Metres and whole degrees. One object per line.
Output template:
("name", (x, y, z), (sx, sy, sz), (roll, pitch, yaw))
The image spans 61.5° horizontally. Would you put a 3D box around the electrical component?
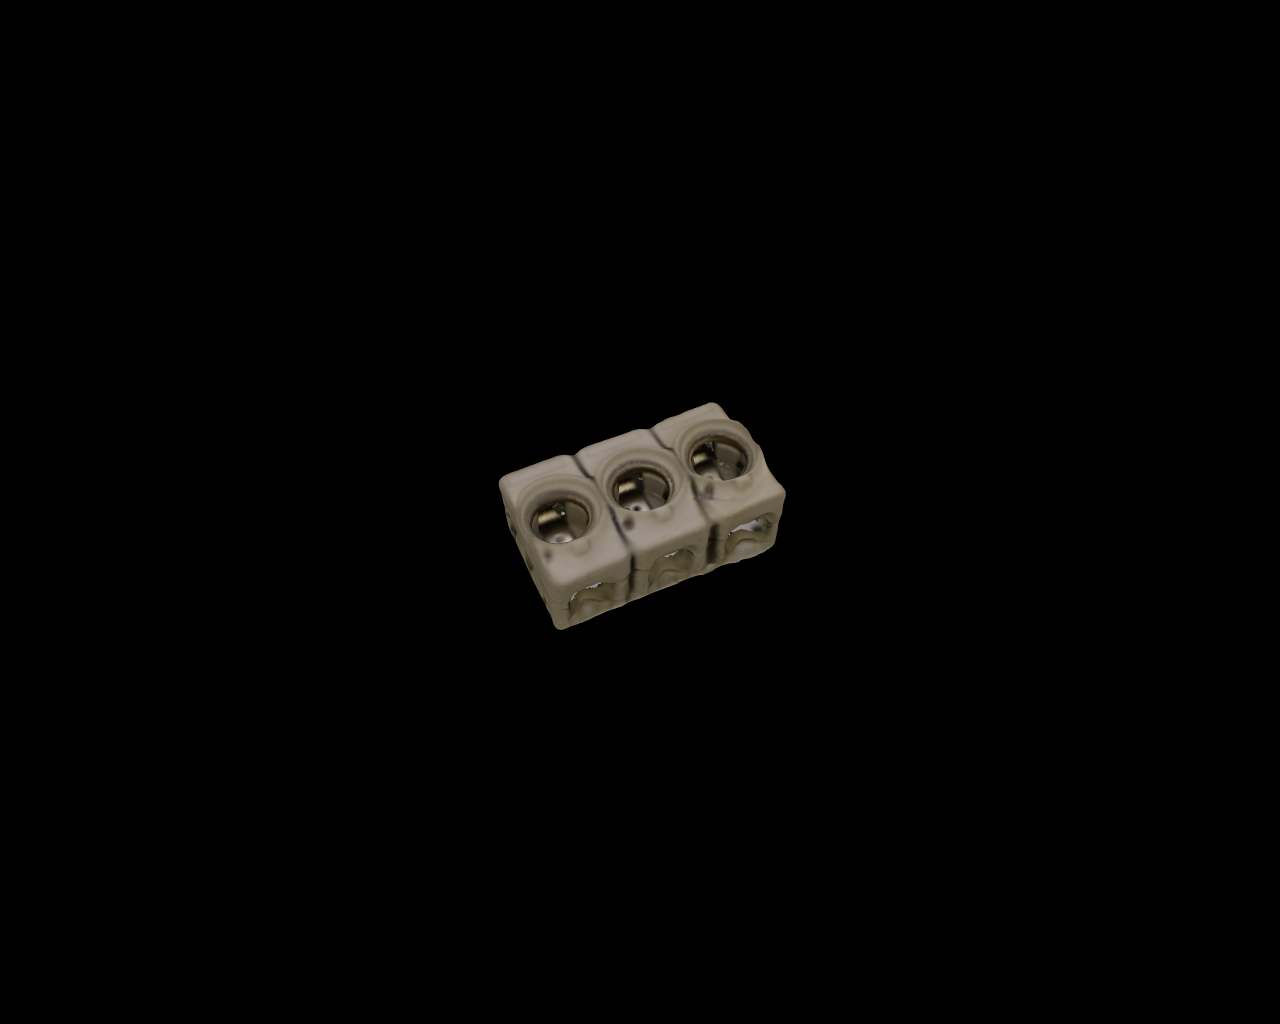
("electrical component", (0.001, -0.003, 0.650), (0.150, 0.089, 0.061), (-21, -34, -15))
